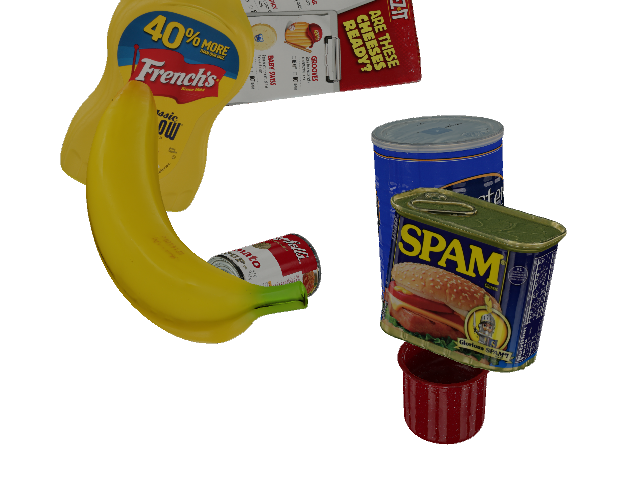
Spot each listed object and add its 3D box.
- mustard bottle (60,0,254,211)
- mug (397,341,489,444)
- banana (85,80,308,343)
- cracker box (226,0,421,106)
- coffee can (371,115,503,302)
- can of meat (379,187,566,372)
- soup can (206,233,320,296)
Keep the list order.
[{"bbox_3d":[-0.098,-0.116,0.709,0.096,0.192,0.058,20,24,-17],"label":"mustard bottle"},{"bbox_3d":[0.131,0.142,1.071,0.093,0.081,0.117,21,39,34],"label":"mug"},{"bbox_3d":[-0.078,-0.010,0.521,0.069,0.037,0.198,-28,49,-14],"label":"banana"},{"bbox_3d":[-0.034,-0.199,0.872,0.214,0.072,0.164,-7,-45,8],"label":"cracker box"},{"bbox_3d":[0.095,-0.021,0.851,0.103,0.140,0.103,-4,18,1],"label":"coffee can"},{"bbox_3d":[0.087,0.023,0.636,0.102,0.084,0.057,20,23,33],"label":"can of meat"},{"bbox_3d":[-0.059,0.036,1.058,0.102,0.068,0.069,-17,11,-43],"label":"soup can"}]
